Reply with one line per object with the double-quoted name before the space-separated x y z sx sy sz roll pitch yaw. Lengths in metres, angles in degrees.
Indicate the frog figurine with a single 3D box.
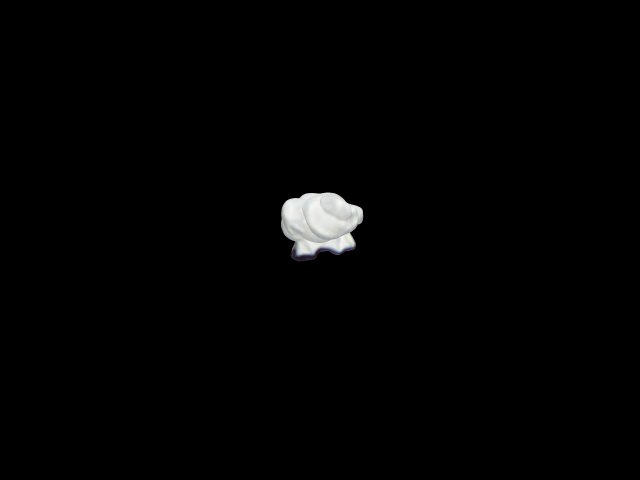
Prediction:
"frog figurine" 0.003 -0.043 0.850 0.137 0.125 0.156 8 -30 5
